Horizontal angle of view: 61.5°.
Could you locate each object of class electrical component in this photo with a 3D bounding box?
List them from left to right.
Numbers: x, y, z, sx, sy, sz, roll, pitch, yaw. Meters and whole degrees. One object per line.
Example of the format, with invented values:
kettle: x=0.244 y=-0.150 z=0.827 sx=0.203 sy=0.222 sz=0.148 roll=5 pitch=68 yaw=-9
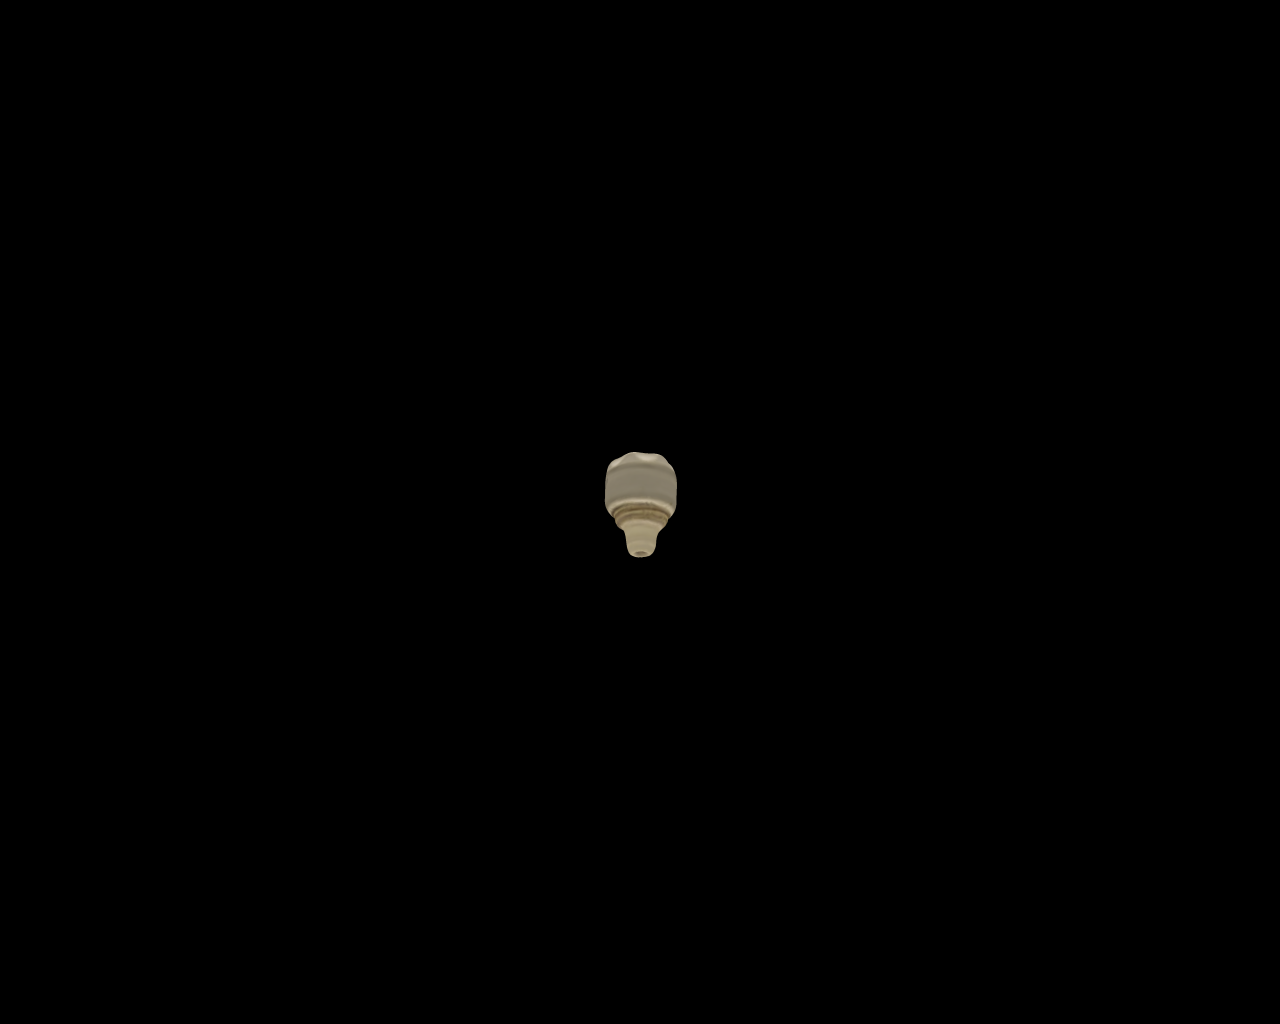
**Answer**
electrical component: x=0.001 y=-0.003 z=0.650 sx=0.043 sy=0.062 sz=0.043 roll=0 pitch=-22 yaw=0
